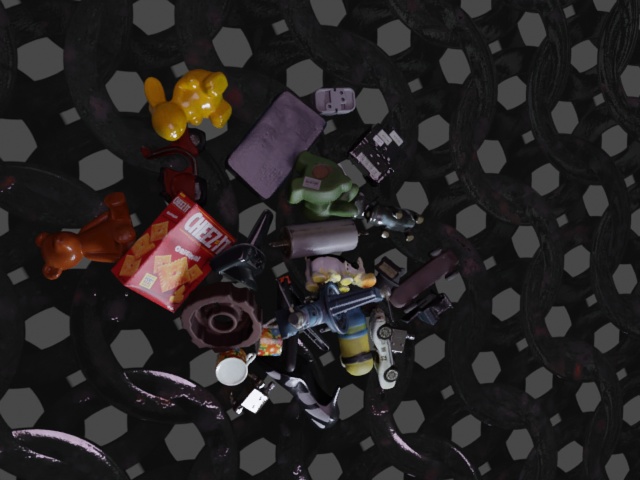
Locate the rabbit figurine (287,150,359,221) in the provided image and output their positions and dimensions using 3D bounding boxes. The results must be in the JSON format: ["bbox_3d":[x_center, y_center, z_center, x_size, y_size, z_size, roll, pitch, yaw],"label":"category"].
[{"bbox_3d":[0.008,-0.104,1.203,0.159,0.170,0.121,5,62,-2],"label":"rabbit figurine"}]

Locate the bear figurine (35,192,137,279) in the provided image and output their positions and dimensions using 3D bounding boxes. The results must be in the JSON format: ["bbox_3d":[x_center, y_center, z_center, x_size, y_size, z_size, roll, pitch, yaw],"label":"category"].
[{"bbox_3d":[-0.478,-0.005,1.092,0.196,0.132,0.120,-12,67,-18],"label":"bear figurine"}]

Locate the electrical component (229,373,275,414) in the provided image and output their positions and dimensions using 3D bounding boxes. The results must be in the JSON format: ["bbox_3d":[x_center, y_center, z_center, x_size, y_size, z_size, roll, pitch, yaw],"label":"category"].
[{"bbox_3d":[-0.162,0.356,1.245,0.102,0.045,0.078,-54,133,-4],"label":"electrical component"}]

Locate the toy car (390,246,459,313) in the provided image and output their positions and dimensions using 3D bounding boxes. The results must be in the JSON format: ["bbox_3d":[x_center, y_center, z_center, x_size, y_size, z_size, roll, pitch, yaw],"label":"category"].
[{"bbox_3d":[0.256,0.096,1.339,0.202,0.053,0.089,-36,84,-11],"label":"toy car"}]

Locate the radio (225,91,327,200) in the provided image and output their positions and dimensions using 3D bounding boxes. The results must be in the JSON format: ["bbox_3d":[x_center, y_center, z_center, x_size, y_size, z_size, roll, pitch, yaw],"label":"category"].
[{"bbox_3d":[-0.103,-0.213,1.210,0.131,0.073,0.229,39,81,-14],"label":"radio"}]

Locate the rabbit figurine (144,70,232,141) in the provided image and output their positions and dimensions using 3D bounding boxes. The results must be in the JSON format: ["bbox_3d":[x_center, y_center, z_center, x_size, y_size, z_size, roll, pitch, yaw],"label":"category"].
[{"bbox_3d":[-0.288,-0.279,1.109,0.162,0.121,0.173,26,60,9],"label":"rabbit figurine"}]

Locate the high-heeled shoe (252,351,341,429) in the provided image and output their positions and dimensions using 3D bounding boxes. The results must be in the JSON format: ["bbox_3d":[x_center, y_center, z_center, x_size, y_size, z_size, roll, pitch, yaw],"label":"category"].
[{"bbox_3d":[-0.061,0.357,1.274,0.249,0.086,0.145,25,118,1],"label":"high-heeled shoe"}]

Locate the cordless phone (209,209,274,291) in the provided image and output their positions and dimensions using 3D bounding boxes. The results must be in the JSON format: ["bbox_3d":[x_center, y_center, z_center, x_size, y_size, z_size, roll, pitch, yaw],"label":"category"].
[{"bbox_3d":[-0.153,0.007,1.175,0.089,0.146,0.184,21,79,16],"label":"cordless phone"}]

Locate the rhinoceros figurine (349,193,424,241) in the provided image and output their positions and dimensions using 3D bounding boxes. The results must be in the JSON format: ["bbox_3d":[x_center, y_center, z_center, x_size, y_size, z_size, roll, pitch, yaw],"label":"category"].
[{"bbox_3d":[0.154,-0.060,1.274,0.190,0.112,0.073,11,119,-29],"label":"rhinoceros figurine"}]

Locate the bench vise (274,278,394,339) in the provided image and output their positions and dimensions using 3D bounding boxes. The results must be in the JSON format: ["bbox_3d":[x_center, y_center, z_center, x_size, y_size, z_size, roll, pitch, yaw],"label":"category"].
[{"bbox_3d":[0.031,0.141,1.149,0.241,0.223,0.129,-19,70,17],"label":"bench vise"}]

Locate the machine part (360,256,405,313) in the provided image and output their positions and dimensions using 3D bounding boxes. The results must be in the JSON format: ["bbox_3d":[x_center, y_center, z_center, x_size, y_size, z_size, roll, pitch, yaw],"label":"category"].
[{"bbox_3d":[0.143,0.111,1.303,0.139,0.084,0.039,-57,144,3],"label":"machine part"}]

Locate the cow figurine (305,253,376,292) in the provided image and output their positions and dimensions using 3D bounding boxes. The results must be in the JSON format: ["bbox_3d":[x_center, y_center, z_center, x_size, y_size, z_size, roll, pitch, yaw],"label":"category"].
[{"bbox_3d":[0.047,0.072,1.269,0.167,0.068,0.098,5,51,-18],"label":"cow figurine"}]

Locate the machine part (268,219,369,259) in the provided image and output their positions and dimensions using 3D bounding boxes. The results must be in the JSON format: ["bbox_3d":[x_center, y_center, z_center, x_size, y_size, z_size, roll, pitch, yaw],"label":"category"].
[{"bbox_3d":[-0.003,-0.004,1.233,0.243,0.079,0.079,-9,96,-25],"label":"machine part"}]

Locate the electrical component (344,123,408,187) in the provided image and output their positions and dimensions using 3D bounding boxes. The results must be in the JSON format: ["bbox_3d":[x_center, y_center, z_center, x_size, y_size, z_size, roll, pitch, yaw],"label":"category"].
[{"bbox_3d":[0.140,-0.210,1.285,0.134,0.058,0.114,-44,105,-9],"label":"electrical component"}]

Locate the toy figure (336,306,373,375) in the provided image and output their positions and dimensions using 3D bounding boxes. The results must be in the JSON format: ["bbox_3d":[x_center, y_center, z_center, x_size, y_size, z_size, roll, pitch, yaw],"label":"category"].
[{"bbox_3d":[0.078,0.232,1.278,0.082,0.089,0.180,-7,99,1],"label":"toy figure"}]

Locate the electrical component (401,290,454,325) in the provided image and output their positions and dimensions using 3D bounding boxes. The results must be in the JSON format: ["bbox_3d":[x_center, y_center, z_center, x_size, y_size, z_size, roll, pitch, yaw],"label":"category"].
[{"bbox_3d":[0.264,0.178,1.335,0.119,0.075,0.047,-39,103,-14],"label":"electrical component"}]

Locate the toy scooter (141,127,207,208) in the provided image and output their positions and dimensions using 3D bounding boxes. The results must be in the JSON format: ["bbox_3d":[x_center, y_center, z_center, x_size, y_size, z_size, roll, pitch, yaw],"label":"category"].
[{"bbox_3d":[-0.312,-0.150,1.152,0.135,0.075,0.183,-2,91,-16],"label":"toy scooter"}]

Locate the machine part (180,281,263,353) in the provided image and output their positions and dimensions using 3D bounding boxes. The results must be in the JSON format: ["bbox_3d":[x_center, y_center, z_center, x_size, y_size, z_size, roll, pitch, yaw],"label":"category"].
[{"bbox_3d":[-0.212,0.168,1.171,0.179,0.056,0.179,-2,126,-3],"label":"machine part"}]

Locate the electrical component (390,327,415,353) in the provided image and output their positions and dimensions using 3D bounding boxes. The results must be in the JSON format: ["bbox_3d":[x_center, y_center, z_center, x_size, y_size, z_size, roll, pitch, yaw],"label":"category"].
[{"bbox_3d":[0.191,0.252,1.346,0.094,0.021,0.063,9,91,-14],"label":"electrical component"}]

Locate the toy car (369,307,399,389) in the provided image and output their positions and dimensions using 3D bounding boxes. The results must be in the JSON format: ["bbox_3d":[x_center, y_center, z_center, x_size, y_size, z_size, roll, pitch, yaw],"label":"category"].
[{"bbox_3d":[0.150,0.258,1.287,0.056,0.073,0.201,-11,107,1],"label":"toy car"}]
